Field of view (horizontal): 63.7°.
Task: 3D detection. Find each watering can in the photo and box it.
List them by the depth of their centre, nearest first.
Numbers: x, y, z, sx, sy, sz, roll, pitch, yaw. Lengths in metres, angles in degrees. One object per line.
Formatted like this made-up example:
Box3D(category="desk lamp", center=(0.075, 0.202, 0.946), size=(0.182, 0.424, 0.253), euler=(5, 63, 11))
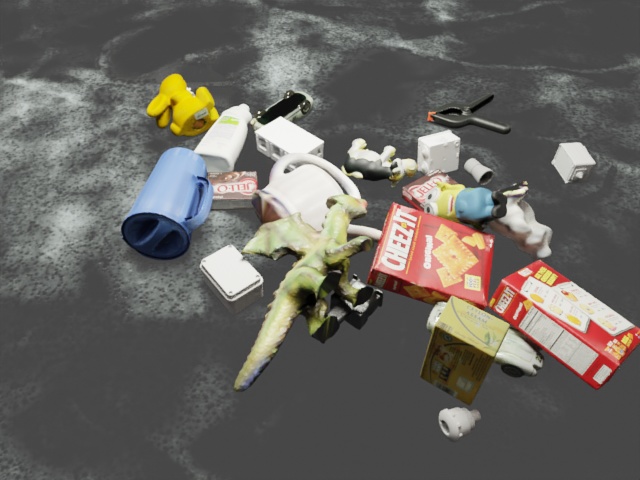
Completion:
Box3D(category="watering can", center=(0.003, -0.054, 1.081), size=(0.227, 0.101, 0.352), euler=(-32, 64, -26))

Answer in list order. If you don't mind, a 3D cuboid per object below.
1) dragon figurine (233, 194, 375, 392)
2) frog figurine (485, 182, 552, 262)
Box3D(category="dragon figurine", center=(-0.048, 0.054, 0.925), size=(0.414, 0.119, 0.246), euler=(-39, 46, -18))
Box3D(category="frog figurine", center=(0.406, -0.028, 1.063), size=(0.122, 0.159, 0.138), euler=(-17, 5, 6))
